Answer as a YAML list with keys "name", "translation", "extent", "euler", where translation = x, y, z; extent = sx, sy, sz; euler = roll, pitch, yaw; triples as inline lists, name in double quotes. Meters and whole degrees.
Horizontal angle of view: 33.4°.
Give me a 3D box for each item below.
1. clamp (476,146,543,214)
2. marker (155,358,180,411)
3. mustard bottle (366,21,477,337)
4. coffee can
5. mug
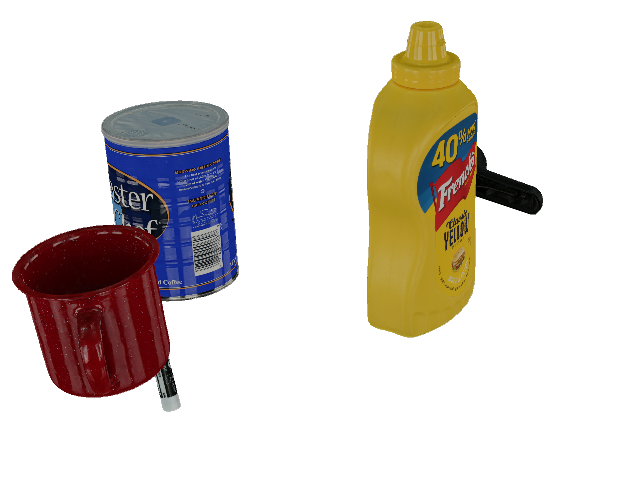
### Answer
- name: "clamp"
  translation: [0.133, -0.058, 0.992]
  extent: [0.120, 0.039, 0.171]
  euler: [-4, 34, -1]
- name: "marker"
  translation: [-0.165, 0.116, 1.090]
  extent: [0.020, 0.121, 0.020]
  euler: [-11, 13, 2]
- name: "mustard bottle"
  translation: [0.065, -0.042, 0.668]
  extent: [0.058, 0.192, 0.096]
  euler: [16, 33, 32]
- name: "coffee can"
  translation: [-0.123, -0.035, 0.889]
  extent: [0.103, 0.140, 0.103]
  euler: [-2, 24, 1]
- name: "mug"
  translation: [-0.141, 0.052, 0.679]
  extent: [0.093, 0.081, 0.117]
  euler: [-11, 29, -8]
